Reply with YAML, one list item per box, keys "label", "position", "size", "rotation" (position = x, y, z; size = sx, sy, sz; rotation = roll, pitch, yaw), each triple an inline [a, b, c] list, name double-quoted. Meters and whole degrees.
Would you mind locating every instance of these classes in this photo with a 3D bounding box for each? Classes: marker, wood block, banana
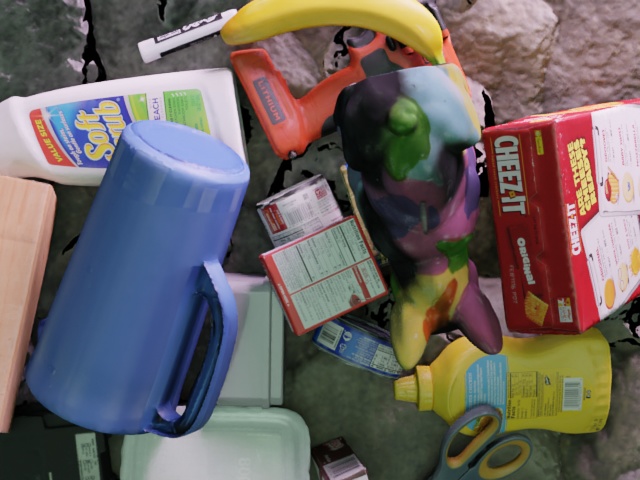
- label: "marker"
  position: [-0.102, -0.187, 0.948]
  size: [0.121, 0.020, 0.020]
  rotation: [-20, 96, 0]
- label: "wood block"
  position: [-0.287, 0.053, 0.897]
  size: [0.090, 0.090, 0.206]
  rotation: [11, 78, -8]
- label: "banana"
  position: [0.018, -0.182, 0.889]
  size: [0.198, 0.037, 0.069]
  rotation: [10, 87, 0]

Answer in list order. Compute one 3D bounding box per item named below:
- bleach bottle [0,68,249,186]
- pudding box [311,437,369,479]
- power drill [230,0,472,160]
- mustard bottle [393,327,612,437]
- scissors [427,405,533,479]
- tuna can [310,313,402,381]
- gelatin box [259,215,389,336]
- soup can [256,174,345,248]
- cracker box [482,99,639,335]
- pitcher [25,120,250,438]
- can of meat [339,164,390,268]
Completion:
- label: "bleach bottle"
  position: [-0.193, -0.086, 0.934]
  size: [0.251, 0.068, 0.102]
  rotation: [-9, 96, 1]
- label: "pudding box"
  position: [0.027, 0.234, 0.946]
  size: [0.039, 0.113, 0.090]
  rotation: [-19, 97, -5]
- label: "power drill"
  position: [0.020, -0.167, 0.936]
  size: [0.187, 0.057, 0.184]
  rotation: [-24, 93, 1]
- label: "mustard bottle"
  position: [0.162, 0.131, 0.968]
  size: [0.191, 0.058, 0.096]
  rotation: [-3, 111, -2]
- label: "scissors"
  position: [0.120, 0.231, 0.980]
  size: [0.096, 0.016, 0.202]
  rotation: [17, 119, -21]
- label: "tuna can"
  position: [0.037, 0.092, 0.947]
  size: [0.086, 0.086, 0.034]
  rotation: [23, 92, -4]
- label: "gelatin box"
  position: [0.004, 0.029, 0.897]
  size: [0.089, 0.030, 0.073]
  rotation: [-25, 94, -9]
- label: "soup can"
  position: [-0.006, 0.001, 0.945]
  size: [0.068, 0.068, 0.102]
  rotation: [-25, 96, 0]
- label: "cracker box"
  position: [0.217, -0.027, 0.886]
  size: [0.072, 0.213, 0.164]
  rotation: [-4, 98, 37]
- label: "pitcher"
  position: [-0.138, 0.035, 0.877]
  size: [0.149, 0.145, 0.243]
  rotation: [17, 111, -16]
- label: "can of meat"
  position: [0.071, -0.032, 0.952]
  size: [0.084, 0.057, 0.102]
  rotation: [-18, 95, 2]
